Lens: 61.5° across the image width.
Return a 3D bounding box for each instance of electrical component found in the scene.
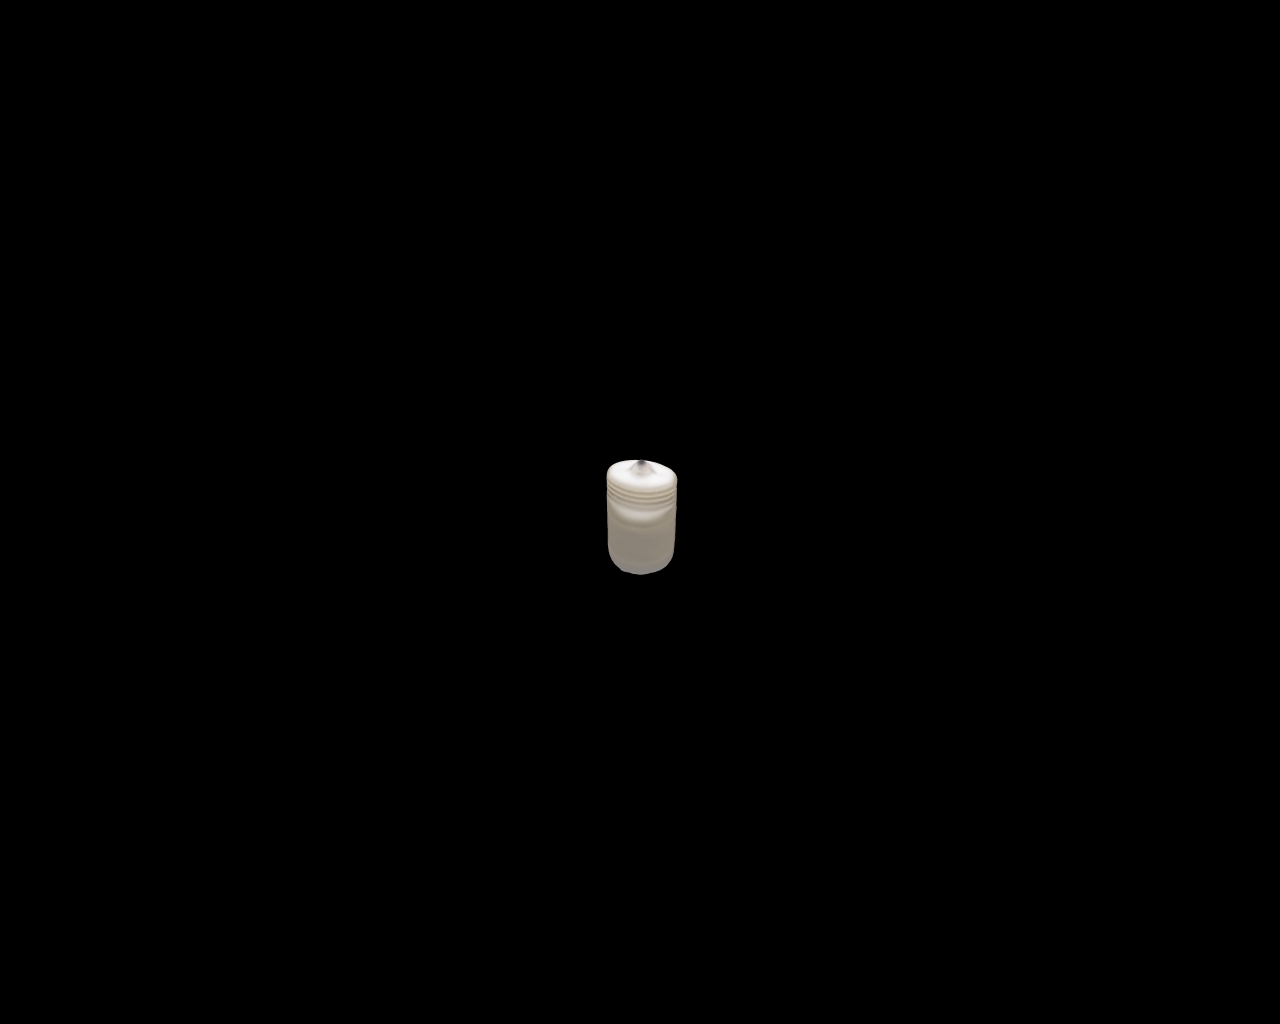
[{"bbox_3d":[0.001,-0.003,0.650,0.043,0.043,0.080,0,-43,0],"label":"electrical component"}]
